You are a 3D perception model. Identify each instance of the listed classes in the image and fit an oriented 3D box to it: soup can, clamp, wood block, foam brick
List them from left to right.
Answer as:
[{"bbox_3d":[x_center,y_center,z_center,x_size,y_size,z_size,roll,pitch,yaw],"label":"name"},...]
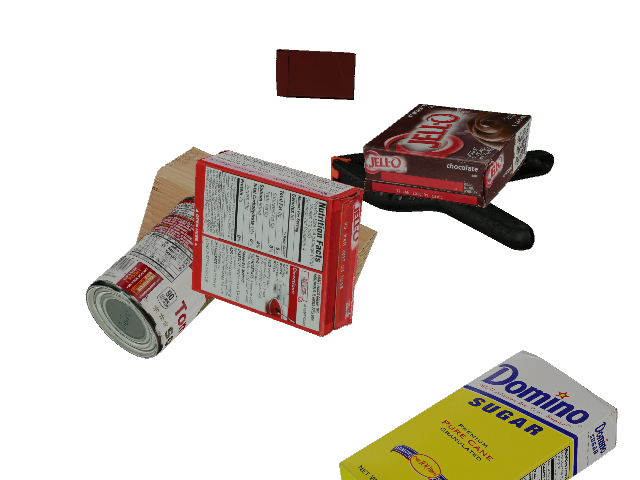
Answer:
[{"bbox_3d":[-0.106,0.025,0.749,0.069,0.068,0.102,0,37,45],"label":"soup can"},{"bbox_3d":[-0.063,-0.001,1.047,0.206,0.091,0.090,25,26,8],"label":"wood block"},{"bbox_3d":[-0.006,-0.181,1.164,0.078,0.051,0.053,0,11,-15],"label":"foam brick"},{"bbox_3d":[0.115,-0.056,0.998,0.210,0.036,0.164,13,32,20],"label":"clamp"}]

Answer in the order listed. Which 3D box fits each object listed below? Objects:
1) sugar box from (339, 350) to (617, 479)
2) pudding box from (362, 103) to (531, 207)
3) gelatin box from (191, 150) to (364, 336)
[{"bbox_3d":[0.110,0.147,0.737,0.176,0.048,0.093,-29,39,-24],"label":"sugar box"},{"bbox_3d":[0.092,-0.063,0.762,0.090,0.039,0.113,10,24,23],"label":"pudding box"},{"bbox_3d":[-0.023,0.000,0.541,0.089,0.073,0.030,17,24,31],"label":"gelatin box"}]
